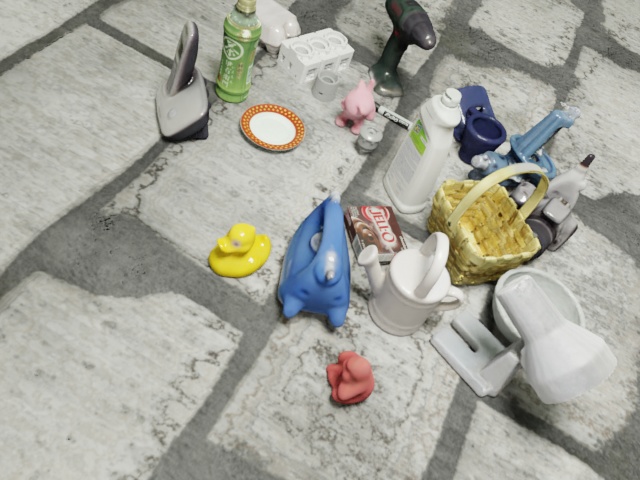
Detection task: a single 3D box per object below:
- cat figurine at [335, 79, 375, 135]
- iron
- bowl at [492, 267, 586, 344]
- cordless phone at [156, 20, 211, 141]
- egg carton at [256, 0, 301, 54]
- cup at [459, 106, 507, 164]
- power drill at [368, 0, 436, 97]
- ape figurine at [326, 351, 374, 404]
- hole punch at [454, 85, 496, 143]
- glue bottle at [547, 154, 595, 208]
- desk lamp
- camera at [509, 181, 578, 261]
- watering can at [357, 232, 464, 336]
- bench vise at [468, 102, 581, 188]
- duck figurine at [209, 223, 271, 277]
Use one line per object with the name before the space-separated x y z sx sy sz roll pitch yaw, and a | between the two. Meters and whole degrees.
cat figurine | 0.084 -0.286 1.185 0.067 0.117 0.128 28 51 4
iron | 0.009 0.003 0.928 0.119 0.141 0.258 12 52 -9
bowl | 0.364 0.134 0.990 0.167 0.074 0.167 9 52 -12
cordless phone | -0.242 -0.285 1.033 0.094 0.185 0.147 -7 57 -22
egg carton | -0.123 -0.494 1.305 0.150 0.069 0.107 38 52 12
cup | 0.333 -0.219 1.232 0.092 0.095 0.117 -8 57 -23
power drill | 0.180 -0.426 1.264 0.076 0.208 0.229 0 54 -18
ape figurine | 0.048 0.195 0.829 0.076 0.092 0.078 30 51 6
hole punch | 0.341 -0.284 1.287 0.109 0.091 0.101 -18 61 -28
glue bottle | 0.498 -0.110 1.155 0.078 0.173 0.037 30 51 6
desk lamp | 0.299 0.159 0.860 0.118 0.213 0.203 -31 68 -34
camera | 0.416 -0.034 1.117 0.143 0.101 0.137 42 53 14
watering can | 0.144 0.062 0.894 0.173 0.194 0.101 3 53 -16
bench vise | 0.412 -0.169 1.140 0.208 0.219 0.121 -24 65 -31
duck figurine | -0.124 0.006 0.918 0.105 0.086 0.077 -17 61 -28
